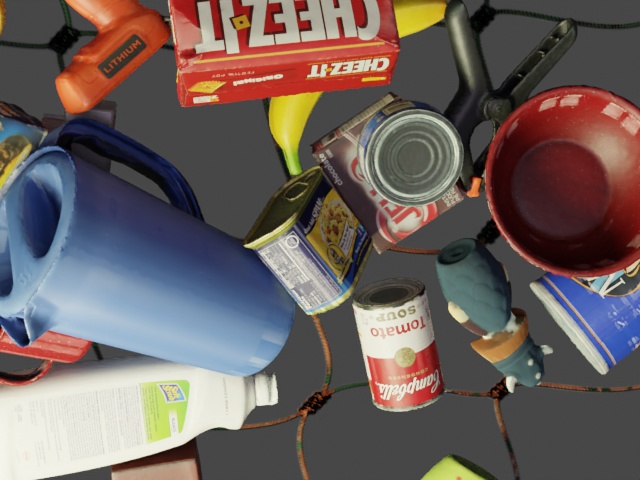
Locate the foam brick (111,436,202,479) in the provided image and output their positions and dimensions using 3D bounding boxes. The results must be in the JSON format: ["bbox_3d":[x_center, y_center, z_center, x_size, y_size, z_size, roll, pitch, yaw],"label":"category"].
[{"bbox_3d":[-0.147,0.216,0.974,0.078,0.053,0.051,-9,107,-3],"label":"foam brick"}]

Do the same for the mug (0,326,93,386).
[{"bbox_3d":[-0.239,0.068,0.892,0.081,0.093,0.117,16,96,-35],"label":"mug"}]

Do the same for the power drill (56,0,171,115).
[{"bbox_3d":[-0.217,-0.189,0.803,0.184,0.057,0.187,-45,114,-19],"label":"power drill"}]

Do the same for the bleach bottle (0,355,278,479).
[{"bbox_3d":[-0.163,0.154,0.950,0.250,0.068,0.102,-6,107,-8],"label":"bleach bottle"}]

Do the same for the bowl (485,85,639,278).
[{"bbox_3d":[0.213,-0.047,0.905,0.162,0.055,0.162,0,85,-5],"label":"bowl"}]

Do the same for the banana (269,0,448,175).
[{"bbox_3d":[0.020,-0.147,0.892,0.069,0.037,0.198,43,89,-17],"label":"banana"}]

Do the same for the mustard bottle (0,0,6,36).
[{"bbox_3d":[-0.303,-0.169,0.840,0.096,0.058,0.192,25,102,-15],"label":"mustard bottle"}]

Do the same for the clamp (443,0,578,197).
[{"bbox_3d":[0.157,-0.122,0.920,0.120,0.039,0.171,0,114,-8],"label":"clamp"}]

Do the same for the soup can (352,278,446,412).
[{"bbox_3d":[0.071,0.093,0.957,0.068,0.068,0.102,-13,107,-3],"label":"soup can"}]

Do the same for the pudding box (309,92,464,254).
[{"bbox_3d":[0.058,-0.058,0.926,0.090,0.039,0.113,-34,107,4],"label":"pudding box"}]

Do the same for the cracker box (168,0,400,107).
[{"bbox_3d":[-0.038,-0.219,0.803,0.164,0.072,0.214,-7,75,-5],"label":"cracker box"}]

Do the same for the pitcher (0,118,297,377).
[{"bbox_3d":[-0.136,0.019,0.849,0.242,0.145,0.149,25,103,-40],"label":"pitcher"}]

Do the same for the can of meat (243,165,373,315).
[{"bbox_3d":[-0.006,0.001,0.885,0.058,0.102,0.084,-28,110,33],"label":"can of meat"}]

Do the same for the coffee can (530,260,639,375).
[{"bbox_3d":[0.274,0.037,0.946,0.140,0.103,0.102,-38,107,4],"label":"coffee can"}]

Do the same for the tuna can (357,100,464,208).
[{"bbox_3d":[0.075,-0.071,0.885,0.086,0.034,0.086,-2,107,-7],"label":"tuna can"}]
